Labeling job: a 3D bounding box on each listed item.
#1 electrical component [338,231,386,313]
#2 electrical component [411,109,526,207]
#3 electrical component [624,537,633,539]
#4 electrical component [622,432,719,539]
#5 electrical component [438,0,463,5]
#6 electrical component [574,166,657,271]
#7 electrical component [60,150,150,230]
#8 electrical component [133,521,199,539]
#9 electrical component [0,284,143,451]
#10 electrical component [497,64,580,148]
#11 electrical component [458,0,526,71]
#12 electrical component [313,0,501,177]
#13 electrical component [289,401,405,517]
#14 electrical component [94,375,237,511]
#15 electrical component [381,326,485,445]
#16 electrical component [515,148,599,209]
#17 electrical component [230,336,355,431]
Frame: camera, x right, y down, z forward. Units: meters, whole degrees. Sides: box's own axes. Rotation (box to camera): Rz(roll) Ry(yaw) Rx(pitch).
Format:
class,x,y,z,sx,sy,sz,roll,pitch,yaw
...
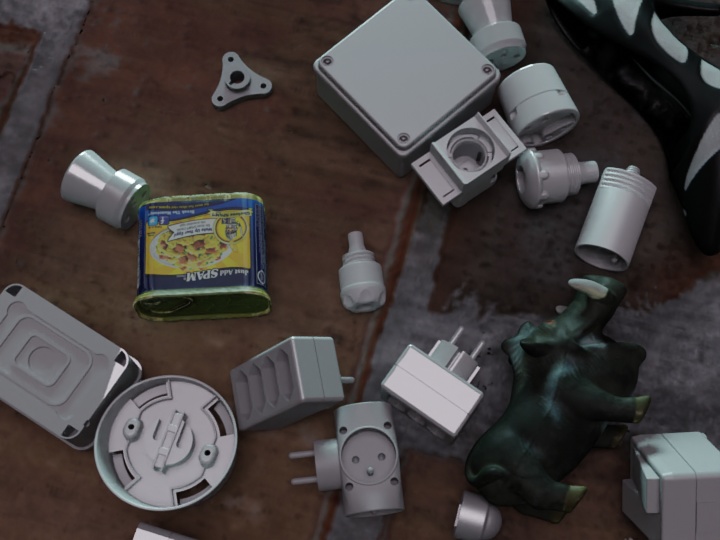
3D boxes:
class,x,y,z,sx,sy,sz,roll,pitch,yaw
electrical component,0.000,0.000,0.830,0.035,0.035,0.061,-7,69,-2
electrical component,0.084,-0.083,0.841,0.081,0.063,0.042,-34,77,-10
electrical component,0.193,0.217,0.757,0.040,0.040,0.046,28,69,9
electrical component,0.220,0.154,0.753,0.061,0.096,0.061,-3,101,-1
electrical component,0.088,-0.276,0.916,0.099,0.064,0.099,0,86,-1
electrical component,0.201,-0.045,0.839,0.043,0.043,0.081,22,73,7
electrical component,-0.199,-0.062,0.844,0.055,0.045,0.045,28,74,8
electrical component,-0.147,0.226,0.747,0.056,0.050,0.089,16,73,5
electrical component,-0.227,0.072,0.793,0.113,0.057,0.078,31,75,9
electrical component,0.142,-0.132,0.863,0.055,0.055,0.047,-18,70,-6
electrical component,0.110,-0.198,0.888,0.045,0.045,0.055,-14,73,-4
electrical component,0.037,-0.151,0.867,0.109,0.056,0.108,-40,77,-12
electrical component,-0.012,0.139,0.779,0.079,0.044,0.077,-6,72,-2
electrical component,-0.136,0.125,0.773,0.099,0.064,0.099,0,72,0
electrical component,0.063,0.078,0.797,0.066,0.047,0.076,34,76,11
electrical component,0.157,-0.075,0.850,0.062,0.048,0.048,-7,72,-10
electrical component,-0.039,0.084,0.787,0.076,0.083,0.047,4,67,-40
